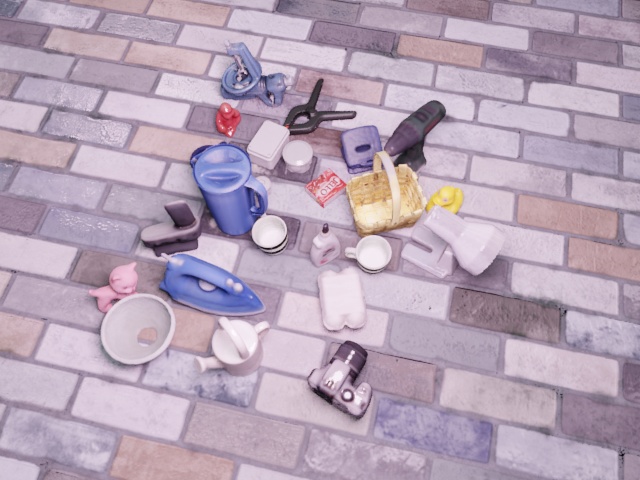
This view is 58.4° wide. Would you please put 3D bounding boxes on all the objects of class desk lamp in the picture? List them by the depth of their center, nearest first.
[{"bbox_3d":[0.305,0.009,1.332,0.203,0.213,0.118,27,67,13],"label":"desk lamp"}]

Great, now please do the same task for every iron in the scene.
[{"bbox_3d":[-0.250,0.098,1.335,0.258,0.141,0.119,18,66,9],"label":"iron"}]

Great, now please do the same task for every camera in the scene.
[{"bbox_3d":[0.061,0.297,1.257,0.143,0.101,0.137,30,68,14],"label":"camera"}]

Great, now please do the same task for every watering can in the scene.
[{"bbox_3d":[-0.187,0.231,1.240,0.100,0.194,0.173,30,68,15],"label":"watering can"}]

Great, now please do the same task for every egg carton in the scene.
[{"bbox_3d":[0.053,0.140,1.351,0.107,0.069,0.150,-8,64,-3],"label":"egg carton"}]

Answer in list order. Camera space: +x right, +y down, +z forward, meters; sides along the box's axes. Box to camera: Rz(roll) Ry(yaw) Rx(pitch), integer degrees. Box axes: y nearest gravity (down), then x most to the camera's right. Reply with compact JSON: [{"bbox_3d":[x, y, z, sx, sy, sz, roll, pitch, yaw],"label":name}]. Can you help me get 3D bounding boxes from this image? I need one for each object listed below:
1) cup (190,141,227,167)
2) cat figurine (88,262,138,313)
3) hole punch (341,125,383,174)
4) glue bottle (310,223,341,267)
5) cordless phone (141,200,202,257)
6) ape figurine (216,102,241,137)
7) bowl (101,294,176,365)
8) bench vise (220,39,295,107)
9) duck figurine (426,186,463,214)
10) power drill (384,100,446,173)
[{"bbox_3d":[-0.280,-0.198,1.506,0.091,0.095,0.118,31,68,15],"label":"cup"},{"bbox_3d":[-0.479,0.106,1.347,0.128,0.118,0.067,-23,66,-10],"label":"cat figurine"},{"bbox_3d":[0.114,-0.241,1.525,0.108,0.091,0.101,-14,65,-6],"label":"hole punch"},{"bbox_3d":[0.012,0.005,1.360,0.078,0.173,0.037,-33,68,-14],"label":"glue bottle"},{"bbox_3d":[-0.368,-0.043,1.381,0.147,0.185,0.094,-16,65,-7],"label":"cordless phone"},{"bbox_3d":[-0.256,-0.341,1.577,0.078,0.092,0.076,-29,67,-12],"label":"ape figurine"},{"bbox_3d":[-0.409,0.212,1.318,0.167,0.075,0.167,0,64,1],"label":"bowl"},{"bbox_3d":[-0.180,-0.468,1.567,0.207,0.220,0.121,-11,64,-5],"label":"bench vise"},{"bbox_3d":[0.323,-0.107,1.460,0.105,0.086,0.077,-31,67,-14],"label":"duck figurine"},{"bbox_3d":[0.232,-0.243,1.459,0.075,0.208,0.230,35,69,17],"label":"power drill"}]
